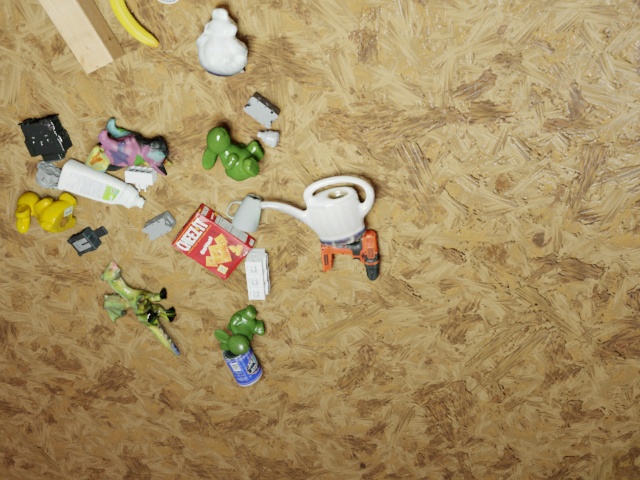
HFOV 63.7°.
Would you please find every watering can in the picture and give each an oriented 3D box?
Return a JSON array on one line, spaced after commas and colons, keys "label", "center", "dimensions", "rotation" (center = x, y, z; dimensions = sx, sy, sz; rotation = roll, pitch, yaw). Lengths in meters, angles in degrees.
[{"label": "watering can", "center": [0.005, -0.079, 1.578], "dimensions": [0.347, 0.106, 0.220], "rotation": [-14, 119, 10]}]

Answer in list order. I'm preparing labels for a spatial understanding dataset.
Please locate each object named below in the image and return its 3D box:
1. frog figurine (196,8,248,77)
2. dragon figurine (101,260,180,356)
[{"label": "frog figurine", "center": [-0.253, -0.514, 1.343], "dimensions": [0.138, 0.125, 0.155], "rotation": [23, 133, 12]}, {"label": "dragon figurine", "center": [-0.655, 0.254, 1.828], "dimensions": [0.242, 0.125, 0.402], "rotation": [2, 119, 23]}]
